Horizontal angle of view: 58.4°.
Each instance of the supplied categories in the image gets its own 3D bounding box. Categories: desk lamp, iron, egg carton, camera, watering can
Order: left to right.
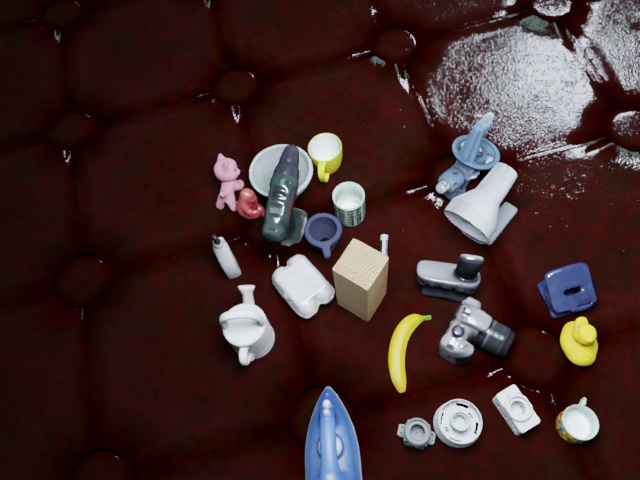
[{"bbox_3d":[-0.167,0.185,1.270,0.101,0.194,0.172,-22,64,-6],"label":"watering can"},{"bbox_3d":[-0.042,0.111,1.366,0.107,0.069,0.150,-38,67,-13],"label":"egg carton"},{"bbox_3d":[0.020,0.416,1.170,0.118,0.141,0.258,-6,63,2],"label":"iron"},{"bbox_3d":[0.351,0.212,1.265,0.136,0.101,0.143,27,69,17],"label":"camera"},{"bbox_3d":[0.383,-0.075,1.341,0.117,0.214,0.203,36,72,20],"label":"desk lamp"}]

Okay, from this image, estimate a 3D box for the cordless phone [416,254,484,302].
[{"bbox_3d":[0.295,0.063,1.296,0.147,0.185,0.094,6,64,8],"label":"cordless phone"}]

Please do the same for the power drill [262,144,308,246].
[{"bbox_3d":[-0.082,-0.085,1.389,0.075,0.208,0.230,8,65,9],"label":"power drill"}]

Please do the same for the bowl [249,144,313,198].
[{"bbox_3d":[-0.098,-0.165,1.505,0.167,0.075,0.167,-2,64,4],"label":"bowl"}]

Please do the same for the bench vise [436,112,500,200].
[{"bbox_3d":[0.372,-0.198,1.399,0.121,0.220,0.207,22,68,15],"label":"bench vise"}]

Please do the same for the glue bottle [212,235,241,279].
[{"bbox_3d":[-0.231,0.029,1.365,0.037,0.173,0.078,-24,64,-7],"label":"glue bottle"}]

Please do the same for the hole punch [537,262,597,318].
[{"bbox_3d":[0.567,0.114,1.300,0.108,0.091,0.101,-16,63,-3],"label":"hole punch"}]

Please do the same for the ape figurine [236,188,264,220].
[{"bbox_3d":[-0.182,-0.099,1.469,0.076,0.092,0.078,-1,64,5],"label":"ape figurine"}]

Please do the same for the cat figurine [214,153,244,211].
[{"bbox_3d":[-0.244,-0.156,1.489,0.067,0.118,0.128,2,64,6],"label":"cat figurine"}]

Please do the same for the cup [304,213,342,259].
[{"bbox_3d":[0.013,0.005,1.400,0.091,0.095,0.117,-11,63,0],"label":"cup"}]

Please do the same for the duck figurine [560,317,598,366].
[{"bbox_3d":[0.575,0.219,1.251,0.077,0.086,0.104,-3,63,4],"label":"duck figurine"}]
